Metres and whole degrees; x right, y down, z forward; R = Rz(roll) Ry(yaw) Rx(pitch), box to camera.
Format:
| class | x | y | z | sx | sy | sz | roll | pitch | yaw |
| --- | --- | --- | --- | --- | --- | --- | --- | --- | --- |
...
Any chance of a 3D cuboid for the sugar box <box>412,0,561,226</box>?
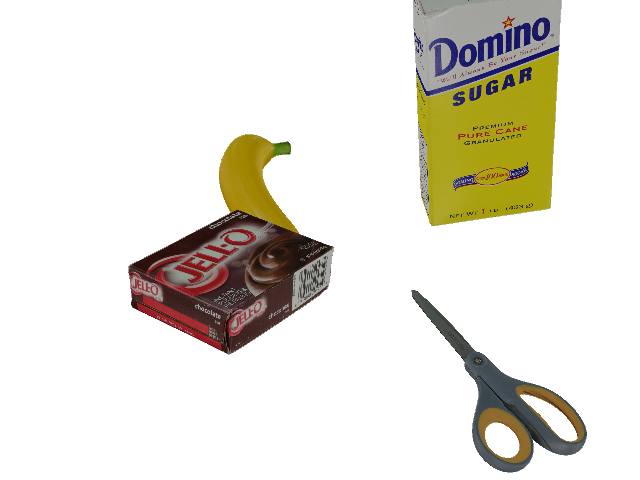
| class | x | y | z | sx | sy | sz | roll | pitch | yaw |
| --- | --- | --- | --- | --- | --- | --- | --- | --- | --- |
| sugar box | 0.115 | -0.096 | 0.741 | 0.093 | 0.176 | 0.048 | -9 | 41 | -2 |

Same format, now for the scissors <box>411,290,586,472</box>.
| class | x | y | z | sx | sy | sz | roll | pitch | yaw |
| --- | --- | --- | --- | --- | --- | --- | --- | --- | --- |
| scissors | 0.121 | 0.116 | 0.867 | 0.202 | 0.016 | 0.096 | 35 | 52 | 30 |

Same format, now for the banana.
| class | x | y | z | sx | sy | sz | roll | pitch | yaw |
| --- | --- | --- | --- | --- | --- | --- | --- | --- | --- |
| banana | -0.052 | -0.045 | 0.914 | 0.069 | 0.037 | 0.198 | 1 | 34 | -7 |

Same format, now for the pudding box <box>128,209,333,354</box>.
| class | x | y | z | sx | sy | sz | roll | pitch | yaw |
| --- | --- | --- | --- | --- | --- | --- | --- | --- | --- |
| pudding box | -0.059 | 0.025 | 0.724 | 0.090 | 0.039 | 0.113 | 22 | 32 | 31 |
